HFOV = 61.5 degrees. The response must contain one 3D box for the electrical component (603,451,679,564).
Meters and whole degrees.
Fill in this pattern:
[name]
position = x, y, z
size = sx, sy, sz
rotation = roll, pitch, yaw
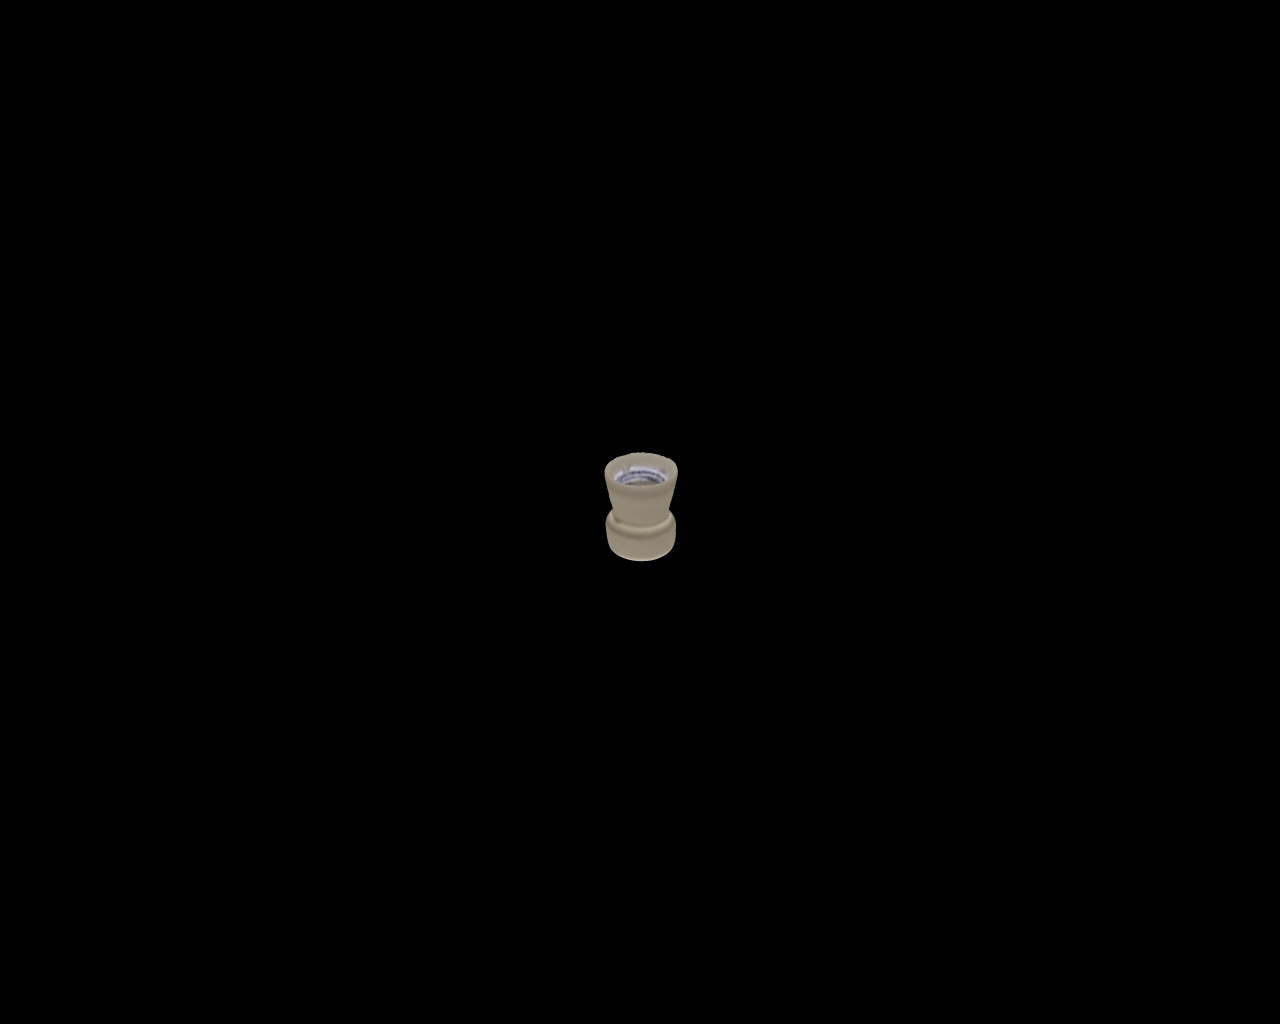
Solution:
[electrical component]
position = 0.001, -0.003, 0.650
size = 0.045, 0.055, 0.045
rotation = 0, 31, 0
